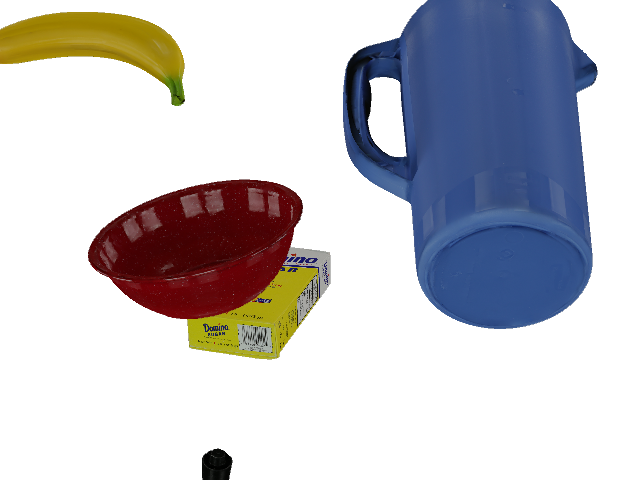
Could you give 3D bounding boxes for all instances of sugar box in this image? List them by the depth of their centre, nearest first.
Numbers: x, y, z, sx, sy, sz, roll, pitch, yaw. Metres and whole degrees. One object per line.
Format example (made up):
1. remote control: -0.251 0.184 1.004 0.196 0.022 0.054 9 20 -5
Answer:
1. sugar box: -0.058 0.057 1.085 0.093 0.048 0.176 6 27 16

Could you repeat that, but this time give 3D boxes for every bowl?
1. bowl: -0.087 0.012 0.795 0.162 0.055 0.162 -11 25 5

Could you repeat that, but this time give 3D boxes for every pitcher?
1. pitcher: 0.108 -0.062 0.736 0.149 0.242 0.144 -31 -55 30

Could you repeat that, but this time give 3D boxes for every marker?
1. marker: -0.070 0.182 0.684 0.020 0.121 0.020 6 31 -4

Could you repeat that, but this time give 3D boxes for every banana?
1. banana: -0.191 -0.161 0.885 0.198 0.069 0.037 13 -39 18
